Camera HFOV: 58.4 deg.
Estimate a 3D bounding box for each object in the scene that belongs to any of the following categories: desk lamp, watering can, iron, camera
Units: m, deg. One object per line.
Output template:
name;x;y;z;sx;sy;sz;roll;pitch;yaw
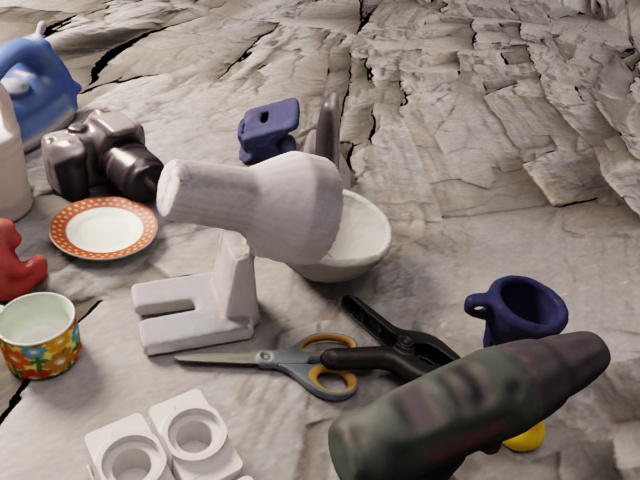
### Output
desk lamp;-0.092;0.006;0.607;0.204;0.213;0.117;-8;42;-24
watering can;-0.409;-0.114;0.683;0.101;0.194;0.172;-16;46;-31
iron;-0.458;-0.219;0.843;0.118;0.141;0.258;13;38;0
camera;-0.287;-0.112;0.791;0.136;0.101;0.143;37;44;28

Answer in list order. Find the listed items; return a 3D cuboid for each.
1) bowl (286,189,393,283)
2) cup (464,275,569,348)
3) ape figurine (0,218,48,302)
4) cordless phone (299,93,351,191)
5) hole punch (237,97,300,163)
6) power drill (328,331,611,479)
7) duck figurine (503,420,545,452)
bowl;0.007;0.003;0.752;0.167;0.075;0.167;8;38;-6
cup;0.216;0.102;0.670;0.118;0.095;0.091;6;38;-8
ape figurine;-0.344;0.016;0.623;0.077;0.092;0.076;29;41;20
cordless phone;0.015;-0.139;0.841;0.094;0.185;0.147;9;38;-5
hole punch;-0.084;-0.185;0.946;0.101;0.091;0.108;6;39;-8
power drill;0.108;0.167;0.467;0.230;0.208;0.075;-9;43;-25
duck figurine;0.211;0.157;0.607;0.078;0.086;0.104;0;40;-15
